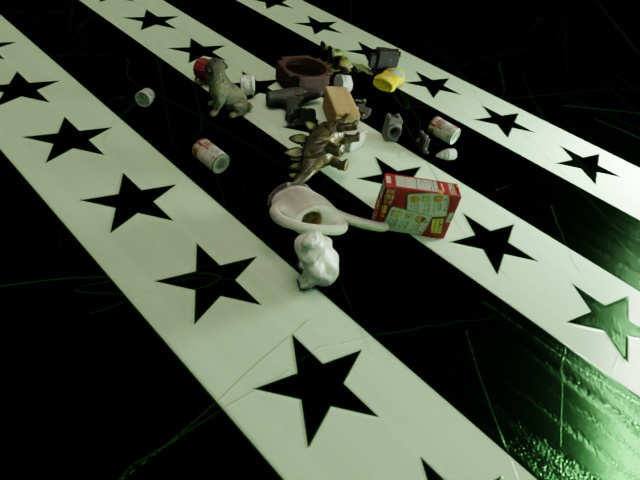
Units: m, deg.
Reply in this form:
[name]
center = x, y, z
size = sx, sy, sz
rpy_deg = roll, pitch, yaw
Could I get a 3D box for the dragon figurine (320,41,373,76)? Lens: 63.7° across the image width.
[dragon figurine]
center = 0.121, -0.743, 2.174
size = 0.243, 0.120, 0.418
rpy_deg = 2, 32, -28

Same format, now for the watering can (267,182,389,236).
[watering can]
center = 0.004, -0.071, 1.403
size = 0.348, 0.102, 0.228
rpy_deg = 1, 27, -36

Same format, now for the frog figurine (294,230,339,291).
[frog figurine]
center = -0.004, 0.034, 1.248
size = 0.123, 0.155, 0.140
rpy_deg = 19, 41, 6
